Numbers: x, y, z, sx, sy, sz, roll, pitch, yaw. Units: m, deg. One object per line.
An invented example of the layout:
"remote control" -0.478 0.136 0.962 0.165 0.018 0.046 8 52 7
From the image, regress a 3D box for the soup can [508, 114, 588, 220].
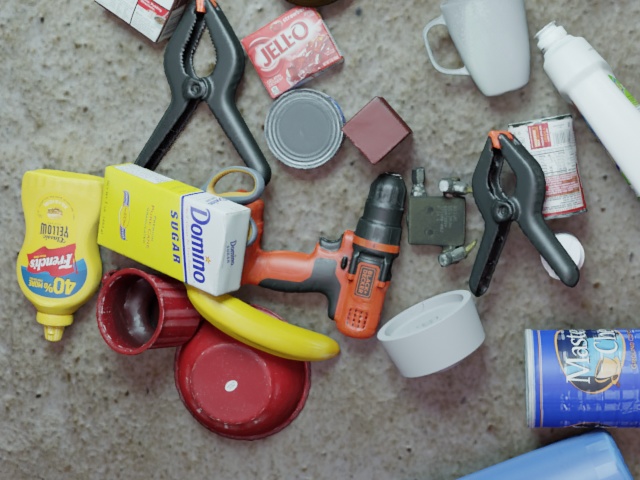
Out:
"soup can" 0.234 -0.074 1.100 0.068 0.068 0.102 -9 95 10

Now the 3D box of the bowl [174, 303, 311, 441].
"bowl" -0.093 0.154 1.191 0.162 0.055 0.162 1 98 10

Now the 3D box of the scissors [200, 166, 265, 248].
"scissors" -0.138 -0.025 1.156 0.202 0.016 0.096 -15 85 34

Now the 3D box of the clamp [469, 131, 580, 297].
"clamp" 0.202 -0.025 1.068 0.120 0.039 0.171 1 98 33

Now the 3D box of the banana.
"banana" -0.064 0.089 1.146 0.197 0.069 0.037 29 120 -11

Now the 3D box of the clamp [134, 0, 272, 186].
"clamp" -0.137 -0.158 1.165 0.165 0.036 0.210 -4 92 20

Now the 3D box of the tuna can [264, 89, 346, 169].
"tuna can" -0.015 -0.120 1.153 0.086 0.033 0.086 1 97 9

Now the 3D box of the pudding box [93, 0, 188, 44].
"pudding box" -0.183 -0.280 1.139 0.090 0.039 0.114 36 126 4

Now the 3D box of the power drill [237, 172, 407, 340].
"power drill" -0.008 0.001 1.156 0.188 0.057 0.184 14 96 9

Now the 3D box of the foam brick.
"foam brick" 0.061 -0.115 1.119 0.051 0.078 0.053 -41 89 10

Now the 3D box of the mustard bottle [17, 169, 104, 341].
"mustard bottle" -0.294 0.020 1.206 0.096 0.058 0.192 8 99 8

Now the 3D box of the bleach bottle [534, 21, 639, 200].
"bleach bottle" 0.305 -0.115 1.077 0.068 0.102 0.251 -39 84 18

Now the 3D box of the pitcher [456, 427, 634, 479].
"pitcher" 0.216 0.299 1.129 0.243 0.149 0.145 -25 77 9

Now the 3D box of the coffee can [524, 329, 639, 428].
"coffee can" 0.284 0.143 1.101 0.140 0.102 0.103 -1 97 10

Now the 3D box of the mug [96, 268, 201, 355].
"mug" -0.193 0.072 1.177 0.117 0.081 0.093 36 105 27

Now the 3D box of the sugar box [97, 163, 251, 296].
"sugar box" -0.158 -0.013 1.133 0.176 0.048 0.093 21 111 33

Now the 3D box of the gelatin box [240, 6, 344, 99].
"gelatin box" -0.030 -0.204 1.147 0.089 0.030 0.073 -28 91 11
